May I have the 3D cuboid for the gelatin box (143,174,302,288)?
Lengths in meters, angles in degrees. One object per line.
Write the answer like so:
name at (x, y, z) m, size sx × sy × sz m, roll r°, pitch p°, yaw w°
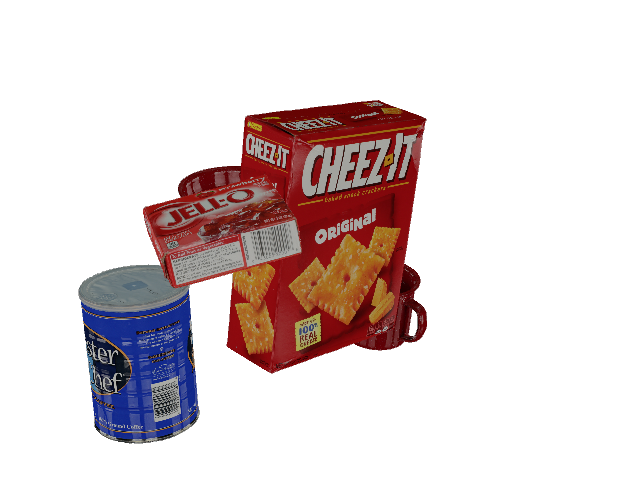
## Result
gelatin box at (-0.065, -0.008, 0.694) m, size 0.089 × 0.030 × 0.073 m, roll -15°, pitch 29°, yaw -12°

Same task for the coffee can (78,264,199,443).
coffee can at (-0.171, 0.106, 1.015) m, size 0.103 × 0.140 × 0.103 m, roll -2°, pitch 19°, yaw 1°

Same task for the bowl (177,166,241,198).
bowl at (-0.096, -0.038, 1.317) m, size 0.162 × 0.055 × 0.162 m, roll 4°, pitch 25°, yaw -2°

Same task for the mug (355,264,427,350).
mug at (0.079, 0.082, 1.276) m, size 0.117 × 0.081 × 0.093 m, roll 24°, pitch 33°, yaw 33°

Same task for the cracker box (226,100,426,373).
cracker box at (0.006, -0.007, 0.943) m, size 0.163 × 0.214 × 0.072 m, roll -13°, pitch 29°, yaw -43°
